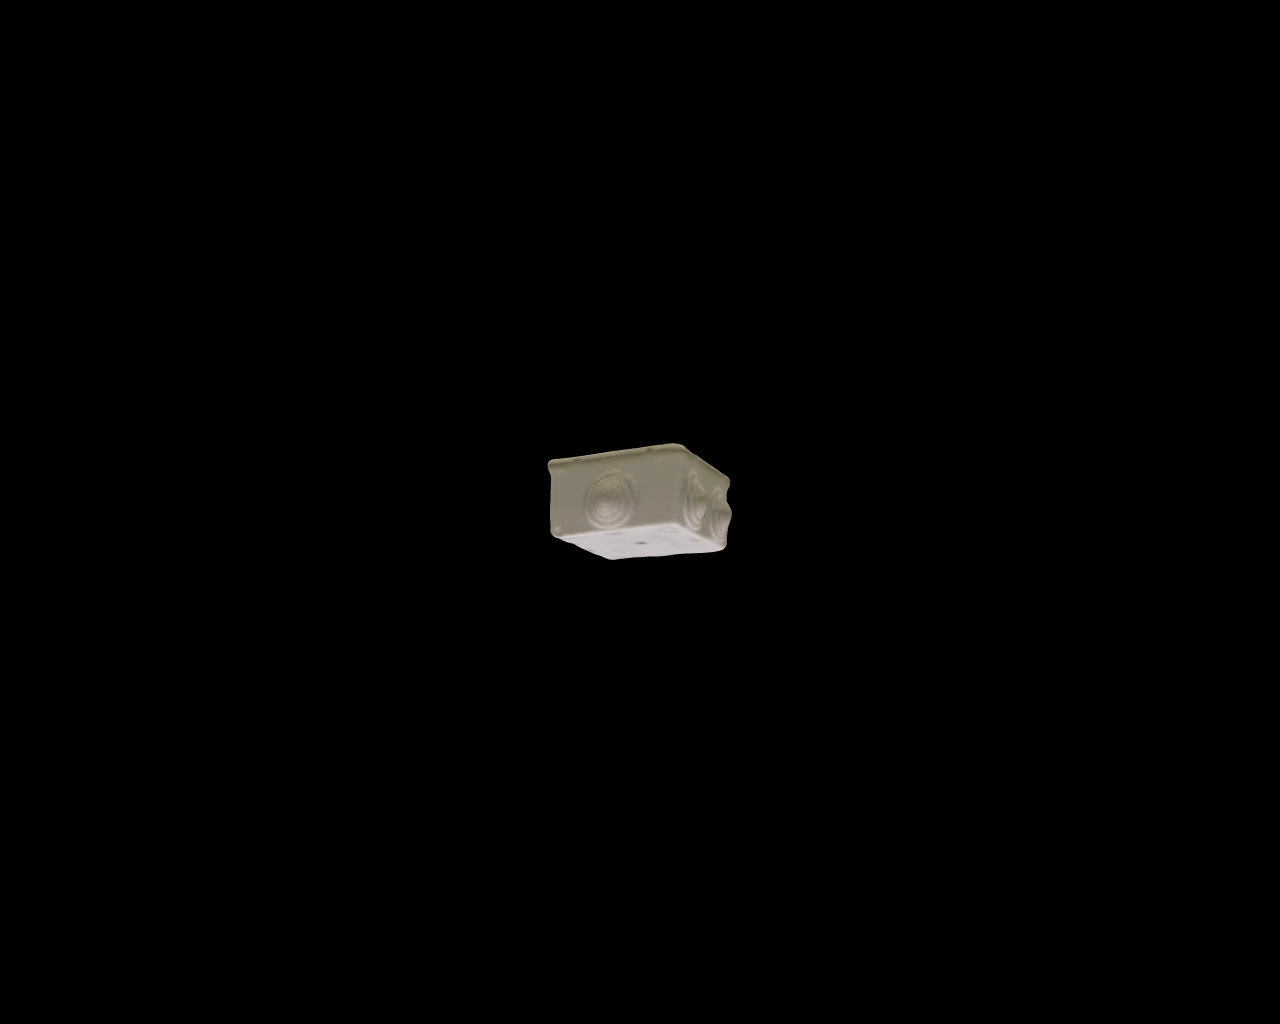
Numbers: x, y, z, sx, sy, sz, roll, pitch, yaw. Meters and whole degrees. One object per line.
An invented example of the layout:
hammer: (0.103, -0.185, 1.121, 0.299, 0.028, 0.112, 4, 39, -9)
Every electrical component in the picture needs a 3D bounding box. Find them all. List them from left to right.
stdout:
electrical component: (0.001, -0.003, 0.650, 0.100, 0.048, 0.099, -6, -15, 23)
